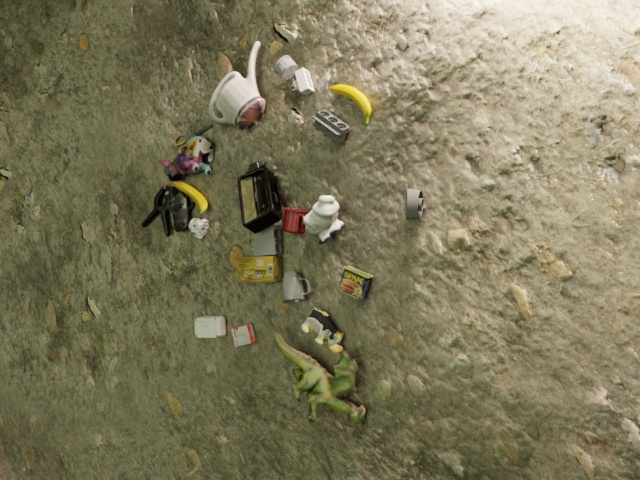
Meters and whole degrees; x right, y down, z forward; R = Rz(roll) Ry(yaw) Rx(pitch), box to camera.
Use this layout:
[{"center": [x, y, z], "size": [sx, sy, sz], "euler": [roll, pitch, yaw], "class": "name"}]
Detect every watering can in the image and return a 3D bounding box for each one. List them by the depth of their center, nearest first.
[{"center": [-0.288, -0.563, 1.947], "size": [0.344, 0.104, 0.227], "euler": [-48, 68, 16], "class": "watering can"}]

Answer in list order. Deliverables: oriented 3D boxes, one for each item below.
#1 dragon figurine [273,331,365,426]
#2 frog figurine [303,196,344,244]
[{"center": [0.019, 0.447, 1.716], "size": [0.241, 0.123, 0.412], "euler": [-30, 85, 18], "class": "dragon figurine"}, {"center": [0.005, -0.087, 1.731], "size": [0.125, 0.138, 0.156], "euler": [54, 167, 50], "class": "frog figurine"}]
